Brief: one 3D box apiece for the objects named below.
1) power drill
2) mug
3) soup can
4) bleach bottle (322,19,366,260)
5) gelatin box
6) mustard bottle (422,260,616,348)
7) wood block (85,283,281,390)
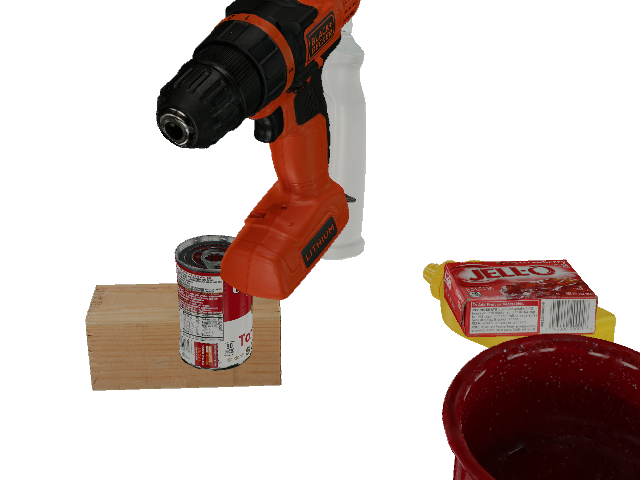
[{"bbox_3d":[-0.030,-0.056,0.642,0.057,0.188,0.184,20,45,21],"label":"power drill"},{"bbox_3d":[0.102,0.096,0.393,0.117,0.081,0.093,5,36,9],"label":"mug"},{"bbox_3d":[-0.093,0.055,0.941,0.068,0.102,0.068,2,25,-1],"label":"soup can"},{"bbox_3d":[0.011,-0.113,1.132,0.067,0.251,0.103,-12,26,-43],"label":"bleach bottle"},{"bbox_3d":[0.132,0.037,0.717,0.089,0.030,0.073,-1,18,-3],"label":"gelatin box"},{"bbox_3d":[0.171,0.064,0.997,0.096,0.058,0.192,-27,37,-33],"label":"mustard bottle"},{"bbox_3d":[-0.147,0.105,1.182,0.206,0.091,0.090,-1,24,-3],"label":"wood block"}]
